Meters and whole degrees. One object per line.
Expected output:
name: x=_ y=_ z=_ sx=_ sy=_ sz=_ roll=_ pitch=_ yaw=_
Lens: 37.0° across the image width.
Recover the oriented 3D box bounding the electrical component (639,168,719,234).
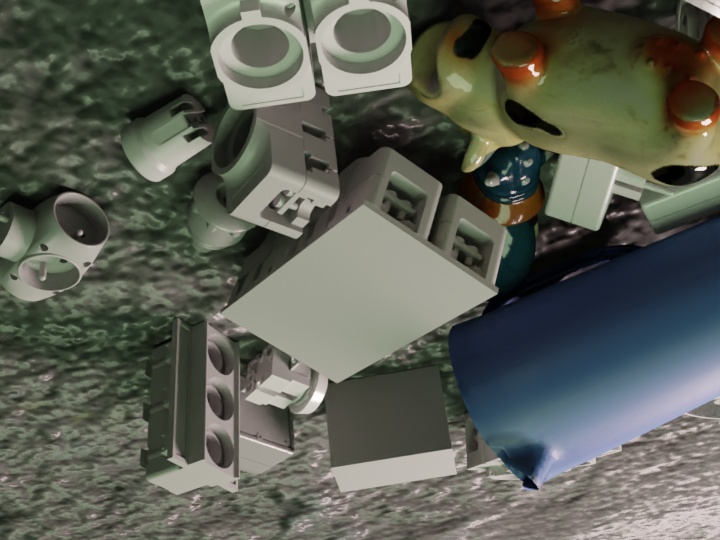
electrical component: x=0.216 y=-0.072 z=0.729 sx=0.066 sy=0.047 sz=0.076 roll=-22 pitch=141 yaw=19

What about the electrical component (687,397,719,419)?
electrical component: x=0.317 y=0.096 z=0.959 sx=0.099 sy=0.064 sz=0.099 roll=-4 pitch=144 yaw=-3

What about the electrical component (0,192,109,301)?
electrical component: x=-0.224 y=-0.021 z=0.725 sx=0.079 sy=0.044 sz=0.077 roll=25 pitch=133 yaw=-36

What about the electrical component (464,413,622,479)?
electrical component: x=0.160 y=0.149 z=0.968 sx=0.089 sy=0.061 sz=0.150 roll=3 pitch=163 yaw=-13

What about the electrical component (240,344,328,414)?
electrical component: x=-0.061 y=0.093 z=0.908 sx=0.055 sy=0.048 sz=0.066 roll=24 pitch=134 yaw=-26

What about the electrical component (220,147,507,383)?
electrical component: x=0.000 y=0.000 z=0.737 sx=0.105 sy=0.060 sz=0.186 roll=33 pitch=142 yaw=-19

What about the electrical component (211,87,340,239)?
electrical component: x=-0.052 y=-0.073 z=0.646 sx=0.056 sy=0.089 sz=0.050 roll=20 pitch=136 yaw=-32

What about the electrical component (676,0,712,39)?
electrical component: x=0.218 y=-0.143 z=0.629 sx=0.047 sy=0.055 sz=0.055 roll=-9 pitch=144 yaw=-4

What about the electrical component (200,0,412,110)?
electrical component: x=-0.033 y=-0.168 z=0.545 sx=0.105 sy=0.060 sz=0.186 roll=-8 pitch=144 yaw=1

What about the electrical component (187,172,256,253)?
electrical component: x=-0.098 y=-0.034 z=0.731 sx=0.048 sy=0.048 sz=0.062 roll=11 pitch=147 yaw=-23

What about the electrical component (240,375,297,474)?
electrical component: x=-0.111 y=0.133 z=0.939 sx=0.096 sy=0.061 sz=0.061 roll=26 pitch=132 yaw=-37

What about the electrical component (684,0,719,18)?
electrical component: x=0.110 y=-0.200 z=0.488 sx=0.186 sy=0.105 sz=0.060 roll=15 pitch=138 yaw=-28

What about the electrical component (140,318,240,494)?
electrical component: x=-0.134 y=0.111 z=0.855 sx=0.063 sy=0.121 sz=0.079 roll=-22 pitch=141 yaw=24

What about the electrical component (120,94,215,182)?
electrical component: x=-0.118 y=-0.082 z=0.665 sx=0.046 sy=0.040 sz=0.040 roll=-28 pitch=139 yaw=18

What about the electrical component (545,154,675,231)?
electrical component: x=0.169 y=-0.068 z=0.695 sx=0.076 sy=0.047 sz=0.083 roll=19 pitch=138 yaw=13
